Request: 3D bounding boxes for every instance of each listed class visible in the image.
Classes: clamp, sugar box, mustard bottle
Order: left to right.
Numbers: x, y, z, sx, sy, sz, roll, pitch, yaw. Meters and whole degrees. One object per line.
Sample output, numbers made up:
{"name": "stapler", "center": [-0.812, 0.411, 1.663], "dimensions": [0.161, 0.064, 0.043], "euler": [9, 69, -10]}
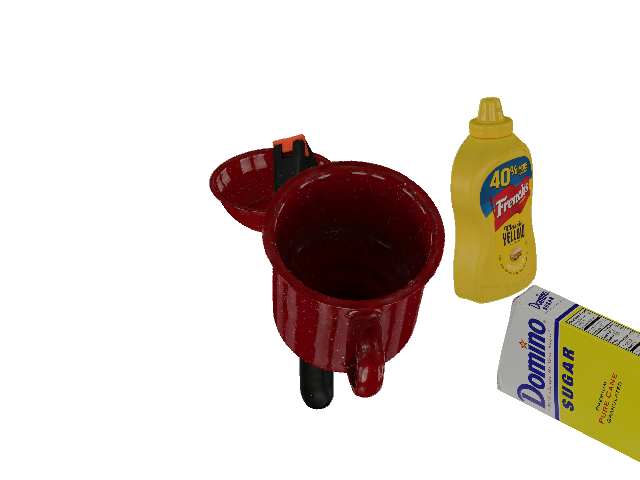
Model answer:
{"name": "clamp", "center": [0.003, 0.018, 0.875], "dimensions": [0.036, 0.210, 0.164], "euler": [-12, 1, 20]}
{"name": "mustard bottle", "center": [0.166, -0.042, 1.028], "dimensions": [0.096, 0.191, 0.058], "euler": [-20, 24, -36]}
{"name": "sugar box", "center": [0.230, 0.114, 0.859], "dimensions": [0.176, 0.093, 0.048], "euler": [23, 33, 30]}

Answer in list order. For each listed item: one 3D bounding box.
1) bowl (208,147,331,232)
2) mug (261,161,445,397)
{"name": "bowl", "center": [-0.056, -0.055, 1.328], "dimensions": [0.162, 0.055, 0.162], "euler": [-1, 33, 1]}
{"name": "mug", "center": [0.017, 0.028, 0.566], "dimensions": [0.093, 0.117, 0.081], "euler": [-7, -35, -8]}
